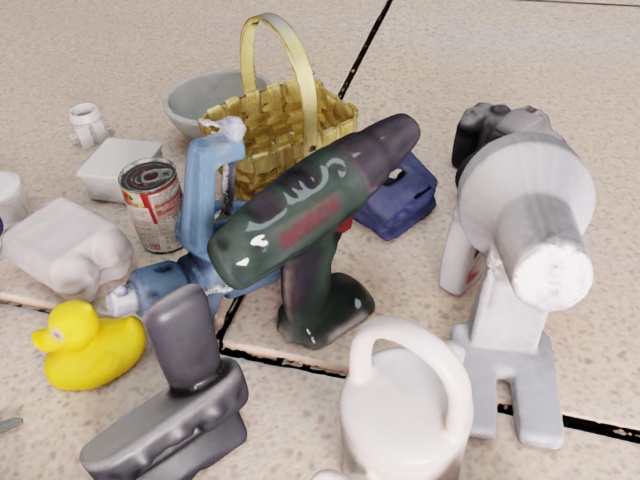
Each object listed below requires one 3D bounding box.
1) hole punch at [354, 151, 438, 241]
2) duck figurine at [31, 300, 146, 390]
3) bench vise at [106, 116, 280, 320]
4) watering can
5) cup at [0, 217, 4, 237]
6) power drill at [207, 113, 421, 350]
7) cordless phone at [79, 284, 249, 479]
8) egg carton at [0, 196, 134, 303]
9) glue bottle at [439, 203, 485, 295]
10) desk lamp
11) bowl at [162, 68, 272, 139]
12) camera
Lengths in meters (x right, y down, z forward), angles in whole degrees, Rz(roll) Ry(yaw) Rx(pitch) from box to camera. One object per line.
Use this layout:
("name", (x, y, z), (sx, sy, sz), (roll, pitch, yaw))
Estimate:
("hole punch", (0.088, -0.070, 0.718), (0.109, 0.091, 0.100), (-35, 51, -28))
("duck figurine", (-0.233, 0.095, 0.573), (0.105, 0.086, 0.077), (-19, 45, -15))
("bench vise", (-0.110, 0.000, 0.566), (0.121, 0.220, 0.208), (21, 49, 24))
("watering can", (0.061, 0.136, 0.429), (0.100, 0.194, 0.173), (9, 45, 14))
("cup", (-0.394, 0.034, 0.643), (0.091, 0.095, 0.118), (17, 48, 21))
("power drill", (0.005, 0.002, 0.564), (0.230, 0.209, 0.075), (-30, 49, -25))
("cordless phone", (-0.136, 0.120, 0.467), (0.148, 0.185, 0.093), (-34, 51, -28))
("egg carton", (-0.298, 0.011, 0.679), (0.150, 0.069, 0.107), (23, 50, 26))
("glue bottle", (0.162, -0.022, 0.603), (0.037, 0.173, 0.078), (27, 52, 29))
("desk lamp", (0.180, 0.039, 0.508), (0.117, 0.214, 0.203), (3, 44, 8))
("bowl", (-0.150, -0.193, 0.878), (0.167, 0.075, 0.167), (-2, 43, 2))
("camera", (0.228, -0.116, 0.749), (0.137, 0.101, 0.142), (-35, 51, -29))
